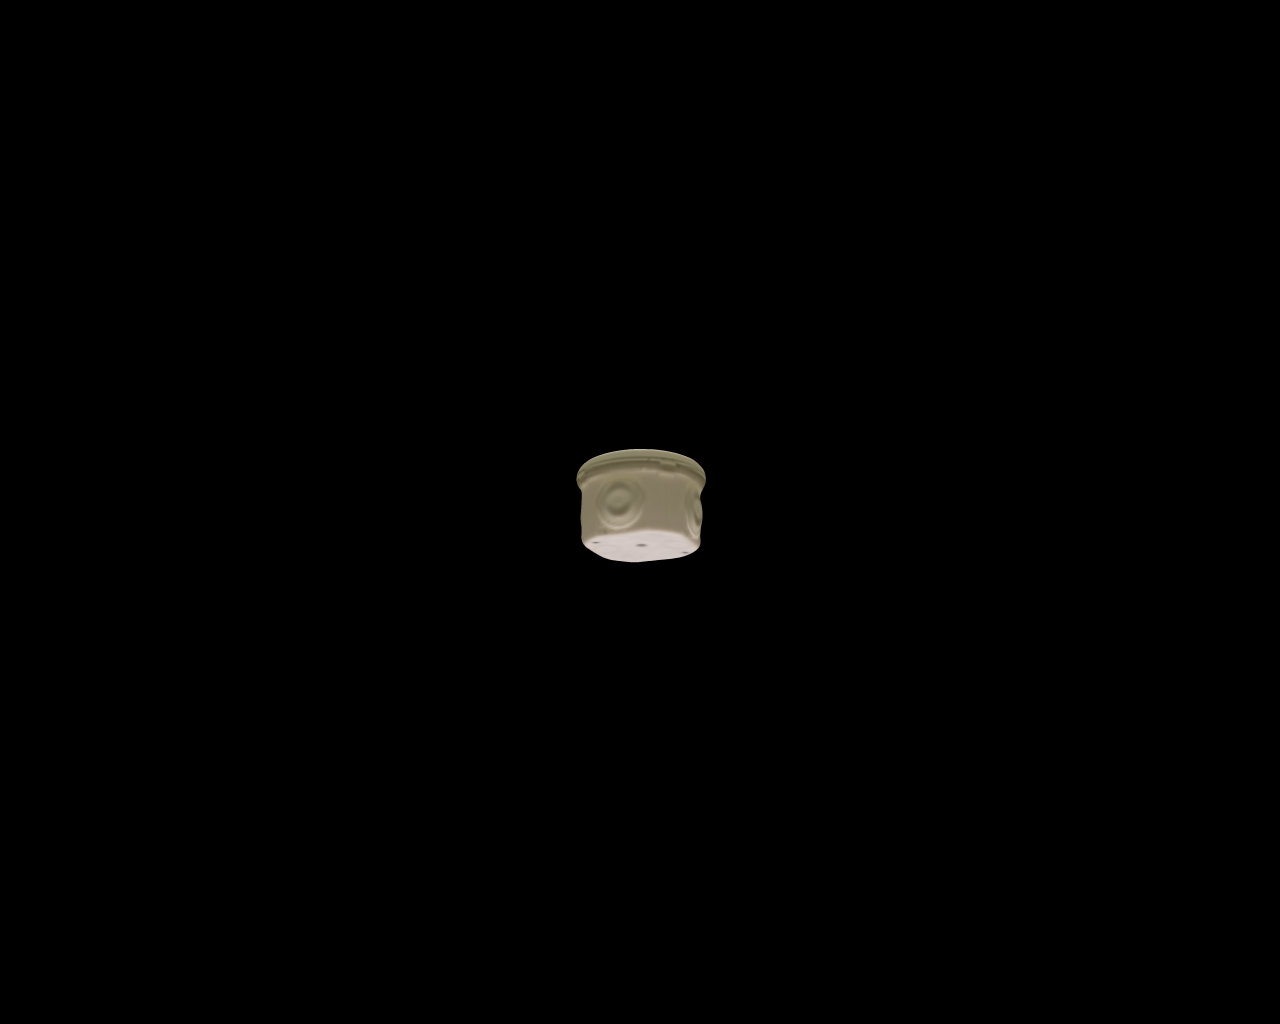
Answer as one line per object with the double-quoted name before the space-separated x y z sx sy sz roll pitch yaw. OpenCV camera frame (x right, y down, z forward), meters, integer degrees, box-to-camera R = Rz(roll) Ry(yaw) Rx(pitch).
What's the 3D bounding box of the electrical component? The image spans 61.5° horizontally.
"electrical component" 0.001 -0.003 0.650 0.080 0.051 0.080 0 -18 0
